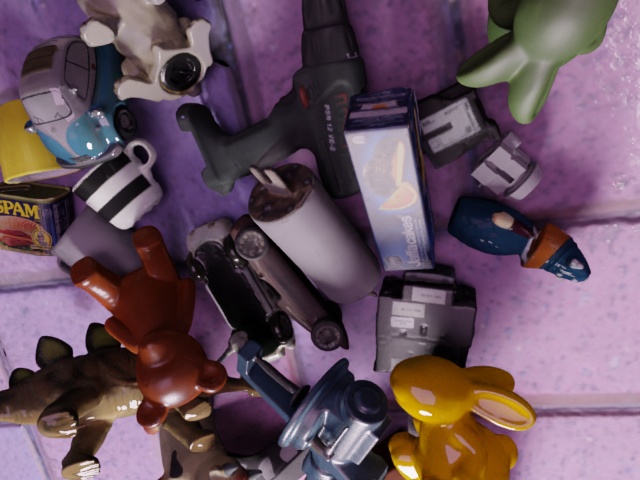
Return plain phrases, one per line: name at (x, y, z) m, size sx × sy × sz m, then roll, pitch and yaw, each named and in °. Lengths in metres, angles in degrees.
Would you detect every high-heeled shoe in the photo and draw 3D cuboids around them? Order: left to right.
high-heeled shoe at (-0.098, 0.296, 0.777) m, size 0.249 × 0.086 × 0.145 m, roll -44°, pitch 59°, yaw 4°

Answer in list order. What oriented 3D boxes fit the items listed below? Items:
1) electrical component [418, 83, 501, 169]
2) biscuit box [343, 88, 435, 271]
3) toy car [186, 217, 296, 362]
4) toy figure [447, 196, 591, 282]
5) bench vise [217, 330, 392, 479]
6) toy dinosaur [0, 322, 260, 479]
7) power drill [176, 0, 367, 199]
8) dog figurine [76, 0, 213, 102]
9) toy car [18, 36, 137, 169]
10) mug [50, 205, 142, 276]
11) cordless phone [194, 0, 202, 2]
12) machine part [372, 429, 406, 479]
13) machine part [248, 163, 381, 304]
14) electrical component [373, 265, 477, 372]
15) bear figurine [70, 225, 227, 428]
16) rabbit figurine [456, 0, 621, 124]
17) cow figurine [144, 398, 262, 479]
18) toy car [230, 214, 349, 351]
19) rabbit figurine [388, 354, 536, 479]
electrical component at (0.122, -0.114, 0.567) m, size 0.119 × 0.048 × 0.074 m, roll -28°, pitch 100°, yaw 22°
biscuit box at (0.078, -0.051, 0.547) m, size 0.063 × 0.059 × 0.202 m, roll -4°, pitch 138°, yaw 18°
toy car at (-0.100, 0.068, 0.685) m, size 0.073 × 0.056 × 0.201 m, roll -24°, pitch 104°, yaw 16°
toy figure at (0.216, -0.001, 0.577) m, size 0.155 × 0.064 × 0.057 m, roll 22°, pitch 100°, yaw 7°
bench vise at (-0.019, 0.202, 0.639) m, size 0.241 × 0.129 × 0.223 m, roll 36°, pitch 147°, yaw 16°
toy dinosaur at (-0.291, 0.192, 0.679) m, size 0.471 × 0.199 × 0.105 m, roll 2°, pitch 113°, yaw -21°
power drill at (-0.047, -0.146, 0.588) m, size 0.207 × 0.086 × 0.231 m, roll -16°, pitch 107°, yaw 11°
dog figurine at (-0.213, -0.254, 0.591) m, size 0.121 × 0.172 × 0.191 m, roll -33°, pitch 60°, yaw -11°
toy car at (-0.272, -0.167, 0.594) m, size 0.109 × 0.103 × 0.161 m, roll -5°, pitch 75°, yaw 18°
mug at (-0.285, 0.021, 0.699) m, size 0.107 × 0.081 × 0.109 m, roll 37°, pitch 110°, yaw -19°
cordless phone at (-0.165, -0.307, 0.496) m, size 0.146 × 0.184 × 0.089 m, roll 46°, pitch 109°, yaw -5°
machine part at (0.132, 0.368, 0.719) m, size 0.201 × 0.087 × 0.201 m, roll 41°, pitch 113°, yaw -1°
machine part at (-0.001, -0.002, 0.582) m, size 0.079 × 0.079 × 0.243 m, roll -21°, pitch 138°, yaw 20°
electrical component at (0.125, 0.096, 0.638) m, size 0.115 × 0.058 × 0.134 m, roll 7°, pitch 111°, yaw 9°
bear figurine at (-0.195, 0.099, 0.616) m, size 0.120 × 0.196 × 0.131 m, roll -27°, pitch 134°, yaw -6°
rabbit figurine at (0.186, -0.190, 0.457) m, size 0.121 × 0.170 × 0.159 m, roll 34°, pitch 113°, yaw 1°
cow figurine at (-0.158, 0.293, 0.720) m, size 0.127 × 0.195 × 0.085 m, roll -40°, pitch 134°, yaw 7°
toy car at (-0.035, 0.054, 0.642) m, size 0.053 × 0.089 × 0.202 m, roll -37°, pitch 98°, yaw 4°
rabbit figurine at (0.140, 0.194, 0.567) m, size 0.162 × 0.122 × 0.173 m, roll -23°, pitch 105°, yaw 9°
